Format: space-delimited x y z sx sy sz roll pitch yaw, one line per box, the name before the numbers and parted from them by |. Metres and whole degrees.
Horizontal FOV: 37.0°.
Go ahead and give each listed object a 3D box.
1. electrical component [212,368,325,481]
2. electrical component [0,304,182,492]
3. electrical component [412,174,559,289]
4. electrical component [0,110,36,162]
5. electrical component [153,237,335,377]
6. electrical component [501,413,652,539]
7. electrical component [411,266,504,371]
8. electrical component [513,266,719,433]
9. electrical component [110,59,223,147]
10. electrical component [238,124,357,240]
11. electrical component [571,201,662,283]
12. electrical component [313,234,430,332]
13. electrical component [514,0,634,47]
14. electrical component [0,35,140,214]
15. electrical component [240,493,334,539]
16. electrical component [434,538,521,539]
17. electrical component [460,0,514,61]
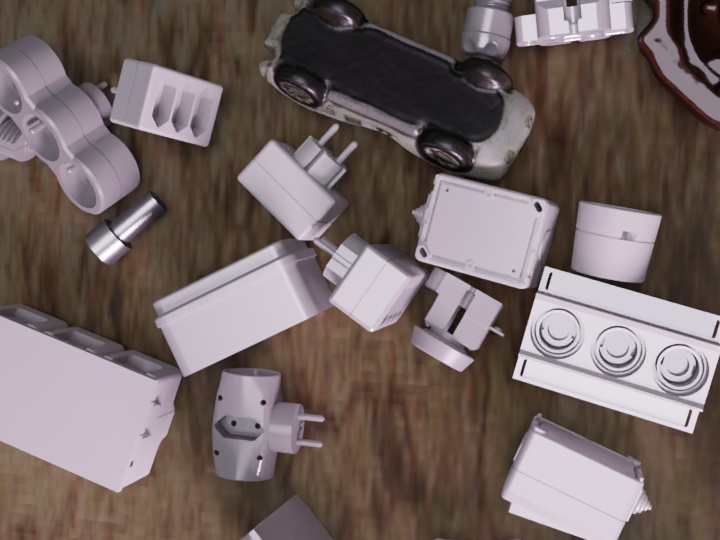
electrical component | -0.065 0.115 0.792 0.079 0.043 0.077 4 92 12
electrical component | -0.222 0.093 0.816 0.150 0.062 0.089 21 96 11
electrical component | 0.084 -0.028 0.749 0.096 0.061 0.061 16 95 19
electrical component | -0.280 -0.109 0.833 0.081 0.043 0.043 22 96 11
electrical component | -0.083 0.025 0.776 0.113 0.078 0.057 -26 89 12
electrical component | 0.150 0.149 0.735 0.096 0.062 0.061 25 97 11
electrical component | 0.068 0.038 0.760 0.066 0.048 0.055 30 90 11
electrical component | 0.174 0.052 0.727 0.121 0.063 0.078 17 95 11
electrical component | -0.154 -0.126 0.798 0.077 0.066 0.047 19 96 40
electrical component | -0.035 -0.071 0.778 0.066 0.047 0.076 45 100 8
electrical component | 0.172 -0.019 0.730 0.055 0.055 0.047 11 98 12
electrical component | 0.000 0.000 0.753 0.076 0.083 0.047 36 99 9
electrical component | 0.144 -0.186 0.730 0.078 0.058 0.057 -5 93 13
electrical component | -0.212 -0.117 0.809 0.138 0.074 0.052 53 144 -8
electrical component | -0.023 0.260 0.754 0.060 0.105 0.186 -41 83 11
electrical component | 0.087 0.210 0.763 0.065 0.044 0.044 -6 90 8
electrical component | 0.092 -0.179 0.753 0.035 0.035 0.061 11 92 12
